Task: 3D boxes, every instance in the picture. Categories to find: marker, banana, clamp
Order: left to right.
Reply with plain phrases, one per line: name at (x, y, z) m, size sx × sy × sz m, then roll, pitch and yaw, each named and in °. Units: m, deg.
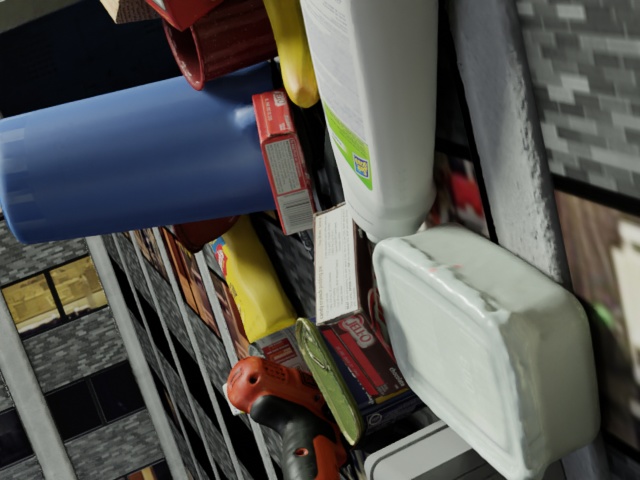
banana at (-0.027, -0.167, 0.737) m, size 0.037 × 0.069 × 0.198 m, roll -33°, pitch 66°, yaw 29°
marker at (-0.006, 0.001, 0.969) m, size 0.121 × 0.020 × 0.020 m, roll 64°, pitch 164°, yaw 16°
clamp at (0.015, -0.052, 0.790) m, size 0.120 × 0.039 × 0.171 m, roll -115°, pitch 8°, yaw -64°

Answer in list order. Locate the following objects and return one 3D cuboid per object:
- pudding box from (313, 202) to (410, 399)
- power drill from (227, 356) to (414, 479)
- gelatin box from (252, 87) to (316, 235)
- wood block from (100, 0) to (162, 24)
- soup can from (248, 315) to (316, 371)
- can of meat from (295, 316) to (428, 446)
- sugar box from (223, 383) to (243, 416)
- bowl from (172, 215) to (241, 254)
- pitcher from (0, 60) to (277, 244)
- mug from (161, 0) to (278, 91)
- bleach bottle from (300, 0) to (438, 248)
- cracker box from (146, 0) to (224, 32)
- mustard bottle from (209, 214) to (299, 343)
pudding box at (0.030, 0.041, 0.750) m, size 0.113 × 0.039 × 0.090 m, roll -95°, pitch -22°, yaw -47°
power drill at (0.020, 0.181, 0.842) m, size 0.057 × 0.184 × 0.188 m, roll -56°, pitch 29°, yaw 20°
gelatin box at (-0.025, -0.061, 0.815) m, size 0.073 × 0.030 × 0.089 m, roll -102°, pitch -1°, yaw -55°
wood block at (-0.171, -0.286, 0.901) m, size 0.206 × 0.090 × 0.090 m, roll 54°, pitch 144°, yaw 27°
soup can at (-0.005, 0.103, 0.947) m, size 0.068 × 0.102 × 0.068 m, roll 57°, pitch 160°, yaw 33°
can of meat at (0.041, 0.092, 0.819) m, size 0.102 × 0.083 × 0.057 m, roll 61°, pitch 164°, yaw 22°
sugar box at (-0.049, 0.155, 1.175) m, size 0.048 × 0.093 × 0.176 m, roll 69°, pitch 164°, yaw 4°
bowl at (-0.111, -0.068, 1.085) m, size 0.162 × 0.055 × 0.162 m, roll -5°, pitch -90°, yaw -80°
pitcher at (-0.147, -0.068, 0.918) m, size 0.145 × 0.242 × 0.149 m, roll -109°, pitch 10°, yaw -52°
mug at (-0.072, -0.178, 0.837) m, size 0.093 × 0.081 × 0.117 m, roll 65°, pitch 164°, yaw 11°
bleach bottle at (0.031, -0.092, 0.655) m, size 0.251 × 0.068 × 0.103 m, roll 82°, pitch 161°, yaw -47°
cracker box at (-0.140, -0.261, 0.685) m, size 0.164 × 0.072 × 0.213 m, roll 44°, pitch 167°, yaw 28°
mustard bottle at (-0.087, 0.019, 1.183) m, size 0.096 × 0.058 × 0.192 m, roll 116°, pitch 130°, yaw -73°
